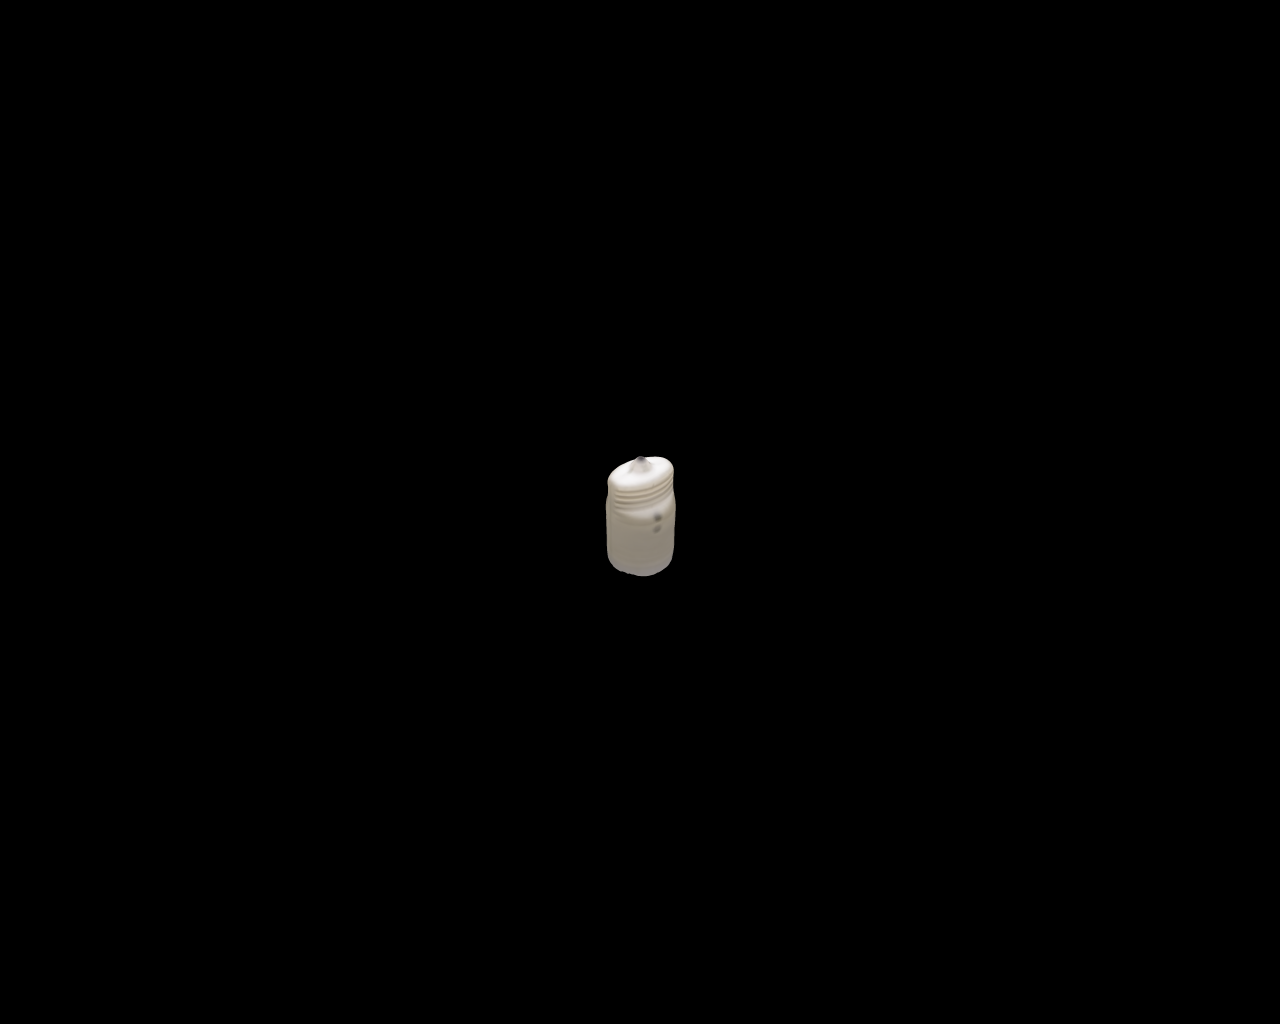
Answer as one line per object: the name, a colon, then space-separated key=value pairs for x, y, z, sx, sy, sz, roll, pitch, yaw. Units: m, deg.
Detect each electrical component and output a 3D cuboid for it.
electrical component: x=0.001 y=-0.003 z=0.650 sx=0.043 sy=0.080 sz=0.043 roll=0 pitch=41 yaw=0
